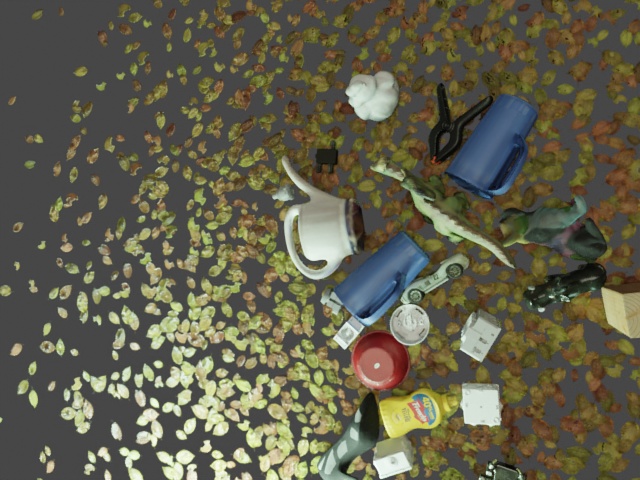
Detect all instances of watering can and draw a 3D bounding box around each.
[{"bbox_3d":[0.004,-0.070,1.388,0.224,0.104,0.347,-7,91,16],"label":"watering can"}]

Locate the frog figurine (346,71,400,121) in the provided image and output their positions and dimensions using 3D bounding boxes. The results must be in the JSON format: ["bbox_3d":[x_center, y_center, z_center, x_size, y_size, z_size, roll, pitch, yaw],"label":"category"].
[{"bbox_3d":[0.140,-0.381,1.341,0.136,0.159,0.123,-46,78,11],"label":"frog figurine"}]

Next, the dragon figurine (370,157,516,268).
[{"bbox_3d":[0.273,-0.082,1.216,0.417,0.241,0.121,44,107,37],"label":"dragon figurine"}]
